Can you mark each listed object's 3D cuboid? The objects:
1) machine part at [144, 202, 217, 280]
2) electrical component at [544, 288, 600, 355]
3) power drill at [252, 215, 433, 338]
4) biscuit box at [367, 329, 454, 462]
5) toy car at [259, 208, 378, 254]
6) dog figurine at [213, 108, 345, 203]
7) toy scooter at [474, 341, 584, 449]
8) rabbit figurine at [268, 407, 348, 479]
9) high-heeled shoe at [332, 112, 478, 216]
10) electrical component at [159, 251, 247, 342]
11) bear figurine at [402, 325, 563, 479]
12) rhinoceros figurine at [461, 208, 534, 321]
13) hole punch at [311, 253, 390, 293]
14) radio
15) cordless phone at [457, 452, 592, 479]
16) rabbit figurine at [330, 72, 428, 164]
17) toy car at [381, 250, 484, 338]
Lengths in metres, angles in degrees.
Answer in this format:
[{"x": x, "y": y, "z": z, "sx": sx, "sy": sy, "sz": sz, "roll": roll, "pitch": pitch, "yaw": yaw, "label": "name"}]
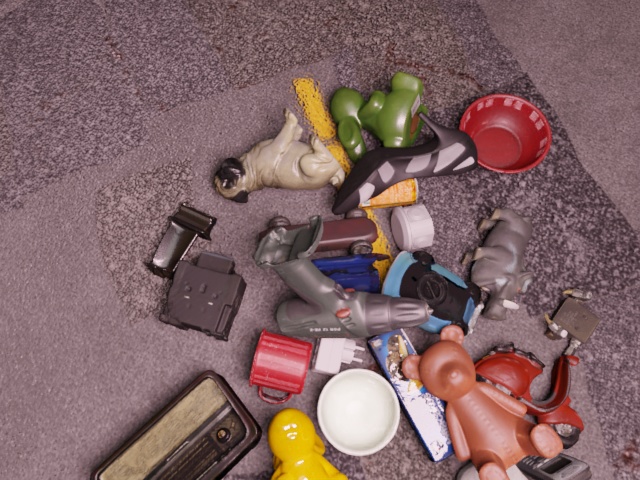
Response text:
[{"x": -0.243, "y": 0.004, "z": 0.936, "sx": 0.084, "sy": 0.039, "sz": 0.139, "roll": 29, "pitch": 72, "yaw": 6, "label": "machine part"}, {"x": 0.405, "y": 0.127, "z": 0.864, "sx": 0.102, "sy": 0.045, "sz": 0.078, "roll": -44, "pitch": 73, "yaw": -13, "label": "electrical component"}, {"x": 0.018, "y": 0.062, "z": 0.758, "sx": 0.232, "sy": 0.207, "sz": 0.086, "roll": -14, "pitch": 44, "yaw": 29, "label": "power drill"}, {"x": 0.146, "y": 0.233, "z": 0.825, "sx": 0.059, "sy": 0.062, "sz": 0.203, "roll": -28, "pitch": 71, "yaw": -6, "label": "biscuit box"}, {"x": -0.002, "y": -0.003, "z": 0.920, "sx": 0.202, "sy": 0.053, "sz": 0.089, "roll": -8, "pitch": 52, "yaw": 0, "label": "toy car"}, {"x": -0.074, "y": -0.110, "z": 0.951, "sx": 0.190, "sy": 0.121, "sz": 0.172, "roll": -45, "pitch": 71, "yaw": 1, "label": "dog figurine"}, {"x": 0.326, "y": 0.214, "z": 0.820, "sx": 0.184, "sy": 0.075, "sz": 0.135, "roll": 30, "pitch": 74, "yaw": 9, "label": "toy scooter"}, {"x": -0.021, "y": 0.314, "z": 0.751, "sx": 0.122, "sy": 0.162, "sz": 0.173, "roll": -19, "pitch": 87, "yaw": -3, "label": "rabbit figurine"}, {"x": 0.145, "y": -0.100, "z": 0.902, "sx": 0.249, "sy": 0.086, "sz": 0.145, "roll": -45, "pitch": 113, "yaw": 9, "label": "high-heeled shoe"}, {"x": -0.189, "y": 0.089, "z": 0.893, "sx": 0.115, "sy": 0.058, "sz": 0.134, "roll": 13, "pitch": 72, "yaw": 4, "label": "electrical component"}, {"x": 0.209, "y": 0.220, "z": 0.734, "sx": 0.120, "sy": 0.132, "sz": 0.196, "roll": -33, "pitch": 83, "yaw": -4, "label": "bear figurine"}, {"x": 0.299, "y": 0.040, "z": 0.890, "sx": 0.112, "sy": 0.073, "sz": 0.190, "roll": 23, "pitch": 70, "yaw": -2, "label": "rhinoceros figurine"}, {"x": 0.040, "y": 0.071, "z": 0.865, "sx": 0.142, "sy": 0.115, "sz": 0.092, "roll": -3, "pitch": 78, "yaw": 2, "label": "hole punch"}, {"x": -0.205, "y": 0.319, "z": 0.800, "sx": 0.229, "sy": 0.073, "sz": 0.131, "roll": -42, "pitch": 74, "yaw": -12, "label": "radio"}, {"x": 0.277, "y": 0.331, "z": 0.721, "sx": 0.147, "sy": 0.184, "sz": 0.089, "roll": -26, "pitch": 76, "yaw": -8, "label": "cordless phone"}, {"x": 0.092, "y": -0.218, "z": 0.982, "sx": 0.170, "sy": 0.121, "sz": 0.159, "roll": 19, "pitch": 79, "yaw": 25, "label": "rabbit figurine"}, {"x": 0.170, "y": 0.091, "z": 0.854, "sx": 0.162, "sy": 0.103, "sz": 0.109, "roll": 25, "pitch": 75, "yaw": -3, "label": "toy car"}]
